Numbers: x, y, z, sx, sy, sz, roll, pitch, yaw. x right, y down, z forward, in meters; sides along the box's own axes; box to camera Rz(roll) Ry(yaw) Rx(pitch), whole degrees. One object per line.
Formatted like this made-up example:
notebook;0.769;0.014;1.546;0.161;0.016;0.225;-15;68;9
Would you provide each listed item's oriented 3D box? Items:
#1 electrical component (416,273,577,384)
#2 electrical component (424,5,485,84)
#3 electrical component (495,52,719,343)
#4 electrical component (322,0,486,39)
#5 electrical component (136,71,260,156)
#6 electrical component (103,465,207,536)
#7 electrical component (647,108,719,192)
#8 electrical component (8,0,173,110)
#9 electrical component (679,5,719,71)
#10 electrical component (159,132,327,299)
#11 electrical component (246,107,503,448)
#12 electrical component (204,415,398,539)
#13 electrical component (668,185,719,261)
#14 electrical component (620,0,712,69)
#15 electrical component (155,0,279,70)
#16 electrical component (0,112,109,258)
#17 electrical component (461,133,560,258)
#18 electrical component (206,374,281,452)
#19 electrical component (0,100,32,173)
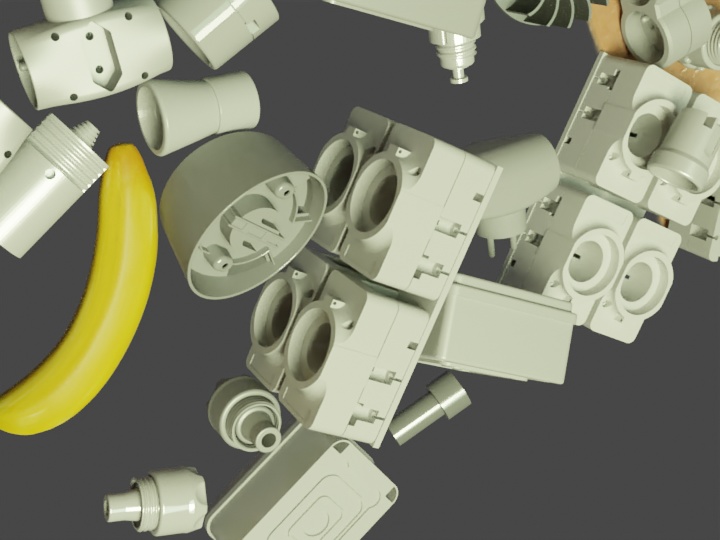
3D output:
electrical component;0.068;0.038;0.718;0.109;0.109;0.056;14;84;-32
electrical component;0.060;-0.158;0.686;0.040;0.040;0.078;-19;116;-22
electrical component;0.191;-0.049;0.787;0.105;0.060;0.186;19;98;-33
electrical component;0.004;-0.176;0.608;0.109;0.109;0.056;8;107;-31
electrical component;-0.092;-0.094;0.627;0.065;0.044;0.044;-17;116;-28
electrical component;-0.133;0.150;0.694;0.062;0.043;0.043;-1;109;-27
electrical component;0.224;-0.082;0.732;0.040;0.040;0.046;30;86;-34
electrical component;-0.149;-0.135;0.577;0.077;0.043;0.079;-22;117;-20
electrical component;0.264;-0.166;0.782;0.048;0.062;0.048;-10;113;-25
electrical component;-0.068;-0.031;0.638;0.099;0.064;0.099;-23;140;-20
electrical component;0.000;0.000;0.673;0.060;0.105;0.186;19;98;-33
electrical component;-0.042;0.160;0.739;0.113;0.057;0.078;-46;123;-6
electrical component;0.277;-0.058;0.833;0.050;0.056;0.089;-2;109;-28
electrical component;0.216;-0.216;0.743;0.074;0.052;0.138;-31;120;-16
electrical component;-0.081;-0.147;0.605;0.047;0.055;0.055;-43;123;-4
electrical component;-0.176;-0.051;0.594;0.081;0.043;0.043;-47;123;-6
electrical component;0.096;-0.047;0.744;0.077;0.044;0.079;-19;117;-22
electrical component;-0.071;0.097;0.696;0.043;0.062;0.043;-10;113;-26
electrical component;-0.227;-0.073;0.558;0.077;0.043;0.079;-48;123;-6
